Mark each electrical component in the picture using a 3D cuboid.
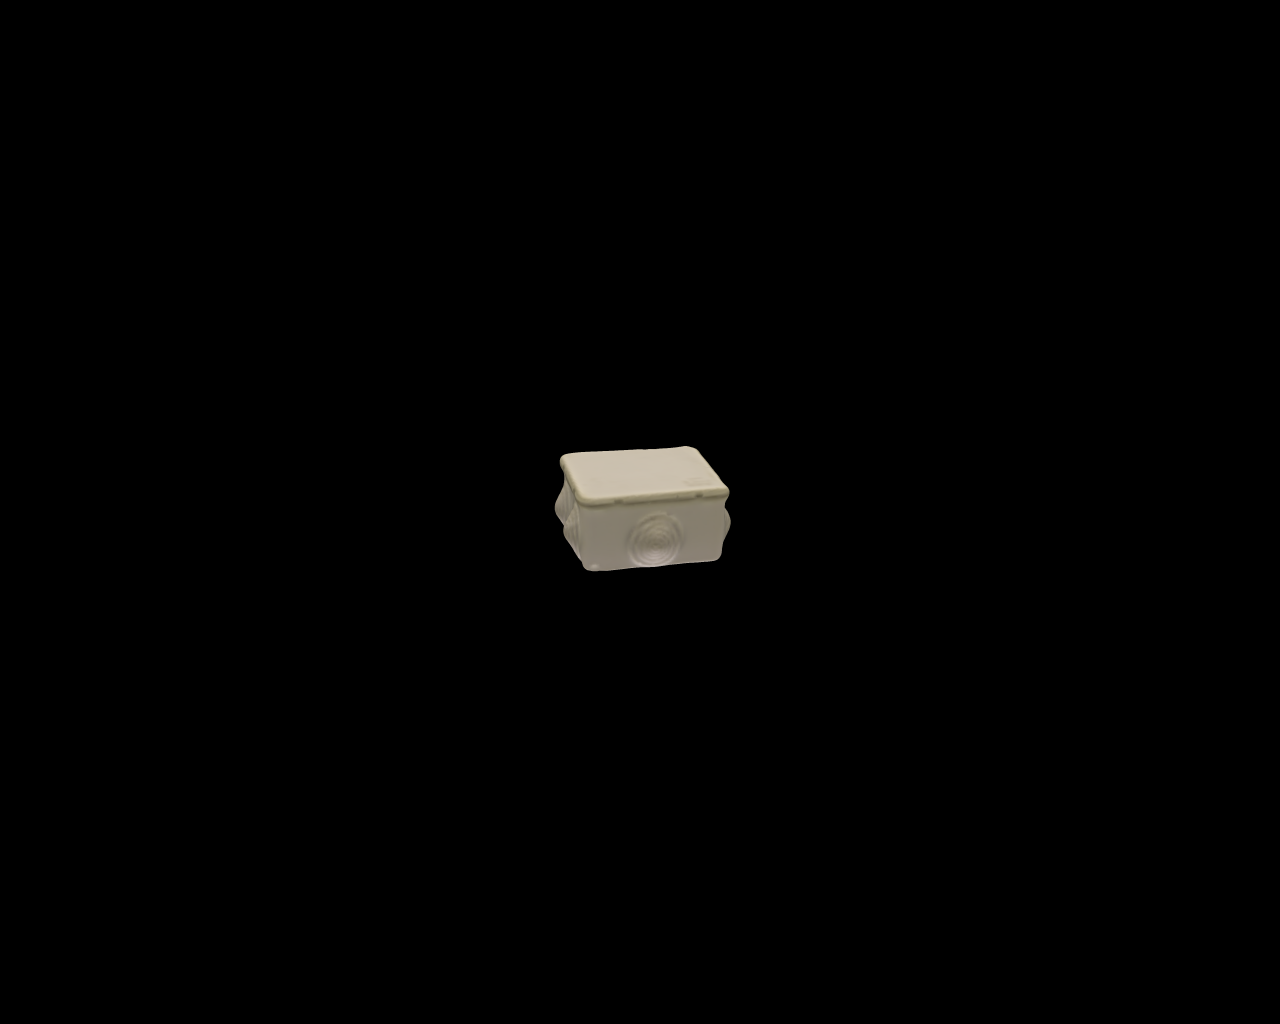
[{"bbox_3d":[0.001,-0.003,0.650,0.100,0.048,0.100,-4,21,-11],"label":"electrical component"}]
